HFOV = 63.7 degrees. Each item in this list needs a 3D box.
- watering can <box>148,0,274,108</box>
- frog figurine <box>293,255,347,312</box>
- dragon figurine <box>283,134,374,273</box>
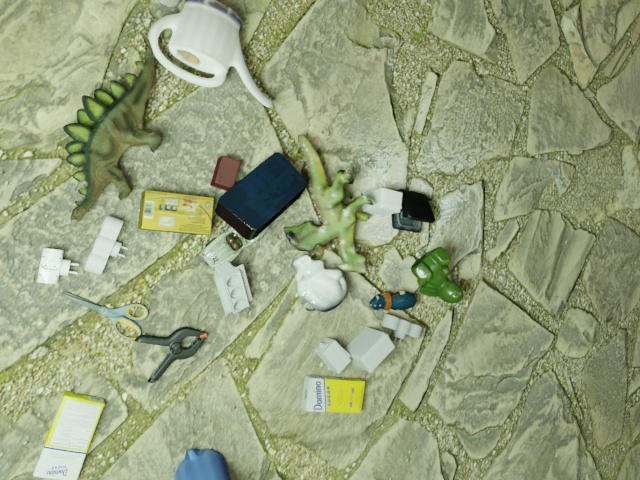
[{"bbox_3d":[-0.259,-0.490,1.332,0.346,0.103,0.226,19,78,-23],"label":"watering can"},{"bbox_3d":[-0.001,0.113,1.420,0.138,0.124,0.157,-22,110,-6],"label":"frog figurine"},{"bbox_3d":[0.004,-0.073,1.450,0.245,0.122,0.408,-45,97,-13],"label":"dragon figurine"}]
